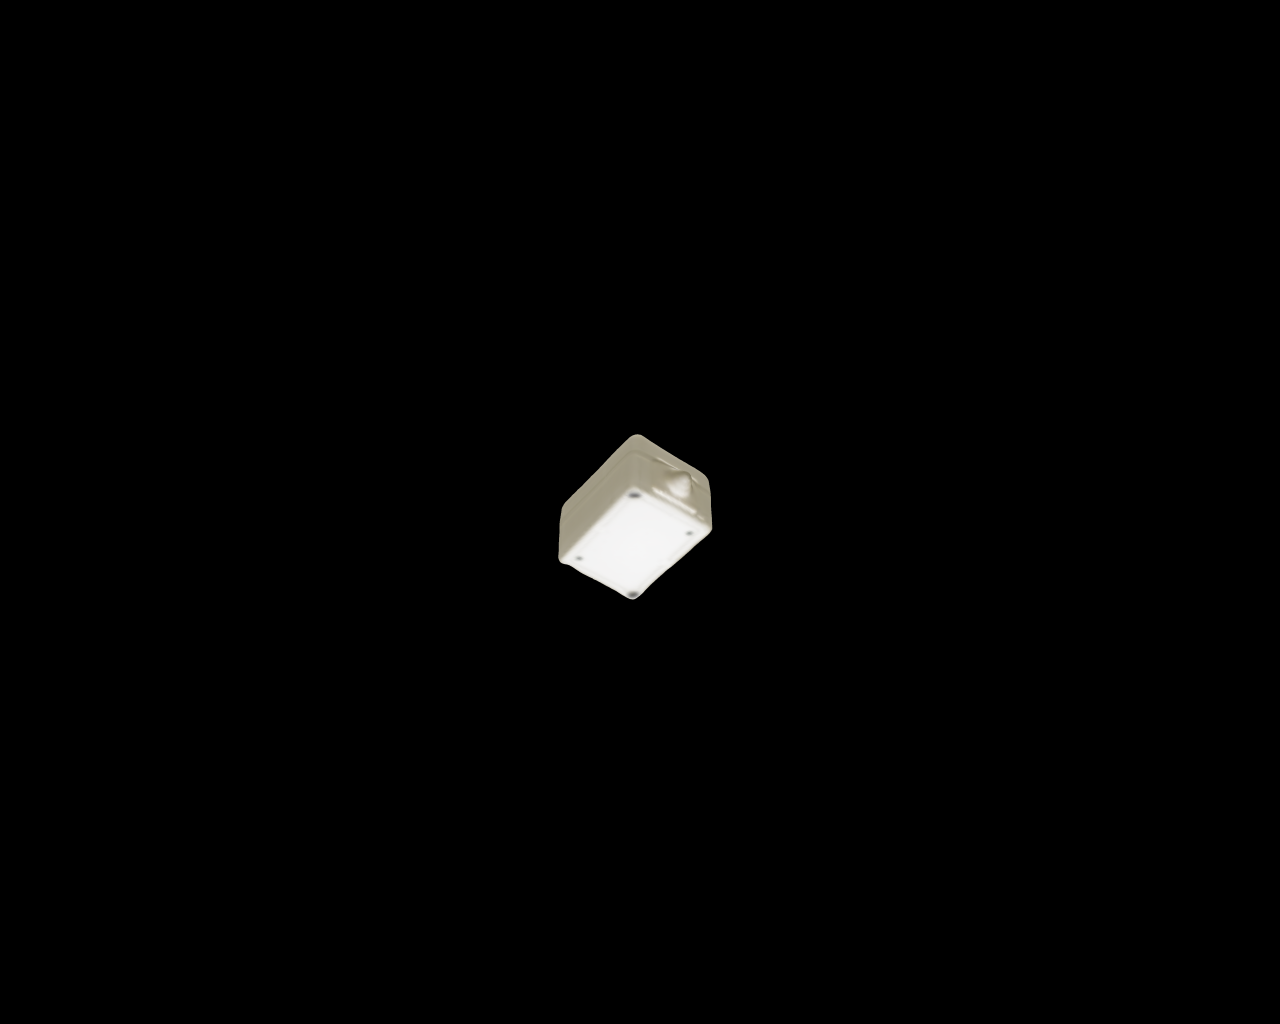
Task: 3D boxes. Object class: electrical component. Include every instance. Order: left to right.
[{"bbox_3d":[0.001,-0.003,0.650,0.061,0.061,0.096,29,-54,-24],"label":"electrical component"}]
